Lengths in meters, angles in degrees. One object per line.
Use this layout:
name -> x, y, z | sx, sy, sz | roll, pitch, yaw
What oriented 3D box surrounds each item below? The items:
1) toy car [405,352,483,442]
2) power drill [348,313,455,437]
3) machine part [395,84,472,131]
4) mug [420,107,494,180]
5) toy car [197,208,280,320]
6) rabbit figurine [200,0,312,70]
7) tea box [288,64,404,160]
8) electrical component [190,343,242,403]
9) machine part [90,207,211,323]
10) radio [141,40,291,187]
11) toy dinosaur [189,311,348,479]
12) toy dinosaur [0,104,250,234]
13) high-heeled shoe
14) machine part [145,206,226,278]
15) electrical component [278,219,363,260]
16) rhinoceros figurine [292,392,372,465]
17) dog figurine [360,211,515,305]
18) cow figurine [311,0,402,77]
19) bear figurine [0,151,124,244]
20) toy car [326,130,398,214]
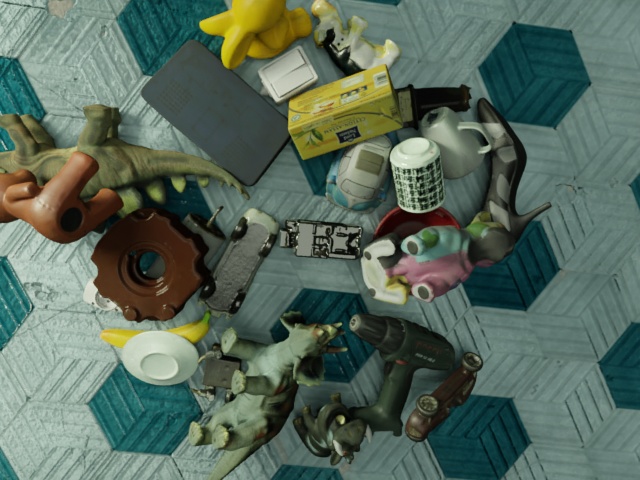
toy car -> 0.217, 0.265, 0.910 | 0.053, 0.202, 0.089 | 34, 133, 32
power drill -> 0.113, 0.228, 0.917 | 0.232, 0.086, 0.207 | 13, 99, -32
machine part -> 0.188, -0.232, 0.915 | 0.139, 0.039, 0.084 | -11, 89, 0
mug -> 0.218, -0.163, 0.873 | 0.107, 0.110, 0.081 | 44, 60, -31
toy car -> -0.139, 0.043, 0.920 | 0.073, 0.056, 0.201 | 28, 96, -10
rabbit figurine -> -0.100, -0.344, 0.819 | 0.162, 0.173, 0.121 | -31, 101, -4
tea box -> 0.038, -0.202, 0.852 | 0.170, 0.098, 0.068 | -16, 132, 16
electrical component -> -0.180, 0.236, 0.944 | 0.078, 0.045, 0.102 | 17, 96, -4
machine part -> -0.261, 0.039, 0.829 | 0.179, 0.056, 0.179 | 0, 97, 1
radio -> -0.162, -0.205, 0.882 | 0.229, 0.073, 0.131 | 40, 92, -8
toy dinosaur -> -0.097, 0.273, 0.915 | 0.192, 0.131, 0.404 | 11, 113, -36
toy dinosaur -> -0.351, -0.116, 0.867 | 0.472, 0.105, 0.198 | -2, 105, 8
high-heeled shoe -> 0.291, -0.108, 0.932 | 0.145, 0.086, 0.248 | -30, 80, 28
machine part -> -0.235, 0.042, 0.897 | 0.079, 0.079, 0.243 | 38, 97, -7
electrical component -> -0.002, -0.003, 0.892 | 0.134, 0.115, 0.058 | 4, 92, -3
rhinoceros figurine -> 0.018, 0.320, 0.894 | 0.073, 0.190, 0.112 | -12, 69, -26
dog figurine -> 0.197, 0.021, 0.861 | 0.219, 0.192, 0.108 | -18, 95, -35
cow figurine -> 0.045, -0.315, 0.884 | 0.167, 0.068, 0.098 | 32, 100, -5
bear figurine -> -0.414, -0.067, 0.789 | 0.196, 0.120, 0.132 | 19, 58, 26
toy car -> 0.077, -0.121, 0.888 | 0.109, 0.103, 0.161 | 20, 98, -6
